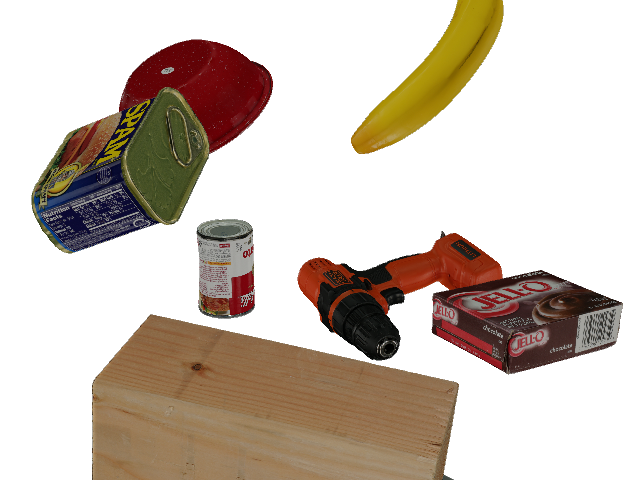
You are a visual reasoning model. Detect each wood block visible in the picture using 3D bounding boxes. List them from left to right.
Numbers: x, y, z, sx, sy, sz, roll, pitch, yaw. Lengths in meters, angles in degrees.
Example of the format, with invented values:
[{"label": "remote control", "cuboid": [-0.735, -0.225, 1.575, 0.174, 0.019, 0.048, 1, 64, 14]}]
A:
[{"label": "wood block", "cuboid": [-0.027, 0.123, 0.661, 0.206, 0.090, 0.090, 12, 27, 12]}]

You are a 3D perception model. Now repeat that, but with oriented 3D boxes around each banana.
[{"label": "banana", "cuboid": [0.094, -0.141, 0.825, 0.070, 0.197, 0.037, 2, -36, 48]}]

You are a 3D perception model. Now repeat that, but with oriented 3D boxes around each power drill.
[{"label": "power drill", "cuboid": [0.089, 0.053, 1.094, 0.187, 0.057, 0.185, -11, 27, -21]}]

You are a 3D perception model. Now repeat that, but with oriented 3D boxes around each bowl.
[{"label": "bowl", "cuboid": [-0.129, -0.139, 0.994, 0.162, 0.055, 0.162, -17, 38, 14]}]

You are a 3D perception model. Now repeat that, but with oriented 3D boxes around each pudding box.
[{"label": "pudding box", "cuboid": [0.154, 0.059, 0.801, 0.113, 0.039, 0.090, -8, 20, -31]}]

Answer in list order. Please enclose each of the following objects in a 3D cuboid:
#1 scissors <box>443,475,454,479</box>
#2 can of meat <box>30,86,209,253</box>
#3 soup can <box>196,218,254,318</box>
[{"label": "scissors", "cuboid": [0.004, 0.168, 0.840, 0.202, 0.016, 0.096, 29, 42, 30]}, {"label": "can of meat", "cuboid": [-0.130, -0.044, 0.693, 0.084, 0.057, 0.102, -17, 33, 26]}, {"label": "soup can", "cuboid": [-0.113, 0.032, 1.266, 0.068, 0.102, 0.068, 0, 21, 0]}]
